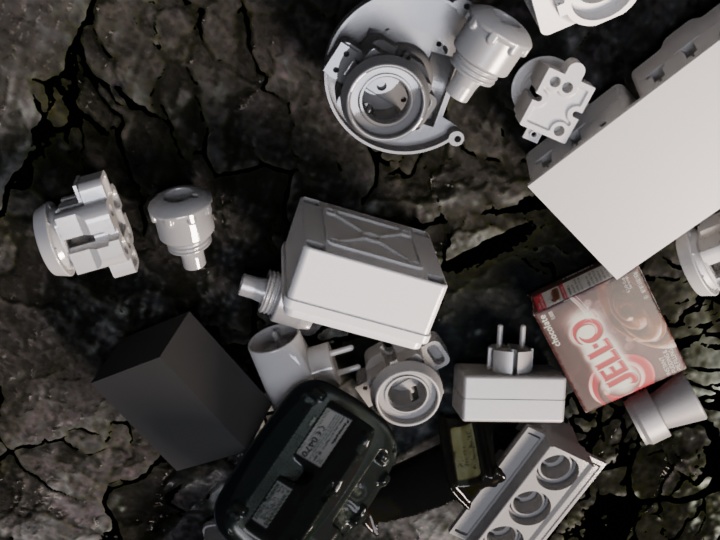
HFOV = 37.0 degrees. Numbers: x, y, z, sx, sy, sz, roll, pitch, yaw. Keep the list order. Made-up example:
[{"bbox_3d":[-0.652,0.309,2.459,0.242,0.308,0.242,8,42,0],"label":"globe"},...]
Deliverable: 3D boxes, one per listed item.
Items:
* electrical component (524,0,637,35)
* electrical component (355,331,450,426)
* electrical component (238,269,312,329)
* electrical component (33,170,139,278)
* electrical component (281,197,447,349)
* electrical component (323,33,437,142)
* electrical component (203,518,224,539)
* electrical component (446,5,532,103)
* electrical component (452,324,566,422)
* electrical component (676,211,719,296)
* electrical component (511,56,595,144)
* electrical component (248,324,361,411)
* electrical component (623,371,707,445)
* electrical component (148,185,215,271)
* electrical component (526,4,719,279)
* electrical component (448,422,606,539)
[{"bbox_3d":[0.136,-0.231,0.681,0.089,0.061,0.150,-22,142,7],"label":"electrical component"},{"bbox_3d":[0.036,0.089,0.865,0.078,0.057,0.058,-30,114,10],"label":"electrical component"},{"bbox_3d":[-0.063,0.019,0.833,0.062,0.043,0.043,17,114,-10],"label":"electrical component"},{"bbox_3d":[-0.204,-0.028,0.793,0.057,0.058,0.078,-16,116,1],"label":"electrical component"},{"bbox_3d":[0.000,0.000,0.792,0.109,0.108,0.056,16,111,-11],"label":"electrical component"},{"bbox_3d":[0.015,-0.118,0.709,0.078,0.057,0.058,29,110,-17],"label":"electrical component"},{"bbox_3d":[-0.076,0.268,0.945,0.109,0.056,0.108,-9,116,1],"label":"electrical component"},{"bbox_3d":[0.080,-0.140,0.711,0.048,0.048,0.062,26,118,-15],"label":"electrical component"},{"bbox_3d":[0.121,0.081,0.873,0.083,0.047,0.075,1,97,-6],"label":"electrical component"},{"bbox_3d":[0.280,-0.014,0.826,0.057,0.078,0.058,-23,116,31],"label":"electrical component"},{"bbox_3d":[0.135,-0.125,0.769,0.048,0.055,0.066,21,113,-13],"label":"electrical component"},{"bbox_3d":[-0.040,0.080,0.863,0.079,0.044,0.077,-17,116,5],"label":"electrical component"},{"bbox_3d":[0.255,0.116,0.900,0.055,0.045,0.045,-28,114,10],"label":"electrical component"},{"bbox_3d":[-0.130,-0.030,0.805,0.048,0.048,0.062,-8,123,0],"label":"electrical component"},{"bbox_3d":[0.225,-0.094,0.775,0.186,0.060,0.105,-38,112,23],"label":"electrical component"},{"bbox_3d":[0.139,0.185,0.915,0.079,0.063,0.121,26,111,-15],"label":"electrical component"}]
